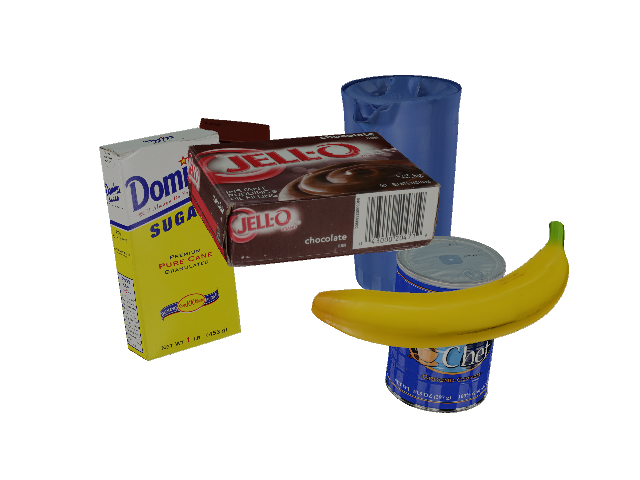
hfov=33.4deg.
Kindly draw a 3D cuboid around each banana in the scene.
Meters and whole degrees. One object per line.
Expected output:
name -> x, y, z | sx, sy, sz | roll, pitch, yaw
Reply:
banana -> 0.095, 0.042, 0.733 | 0.197, 0.037, 0.070 | -15, 45, -16

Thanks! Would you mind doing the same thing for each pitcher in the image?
pitcher -> 0.099, -0.066, 1.225 | 0.149, 0.243, 0.145 | -5, 22, -9

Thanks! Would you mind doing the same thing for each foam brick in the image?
foam brick -> -0.095, -0.095, 1.150 | 0.078, 0.051, 0.053 | 5, 30, -4

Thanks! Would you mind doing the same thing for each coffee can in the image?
coffee can -> 0.119, 0.079, 1.032 | 0.103, 0.140, 0.103 | 3, 25, -1

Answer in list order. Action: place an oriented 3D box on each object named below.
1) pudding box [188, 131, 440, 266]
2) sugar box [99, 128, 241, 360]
pudding box -> -0.006, -0.025, 0.560 | 0.113, 0.039, 0.090 | -4, 25, -19
sugar box -> -0.122, 0.002, 0.884 | 0.093, 0.176, 0.048 | -16, 21, -31
